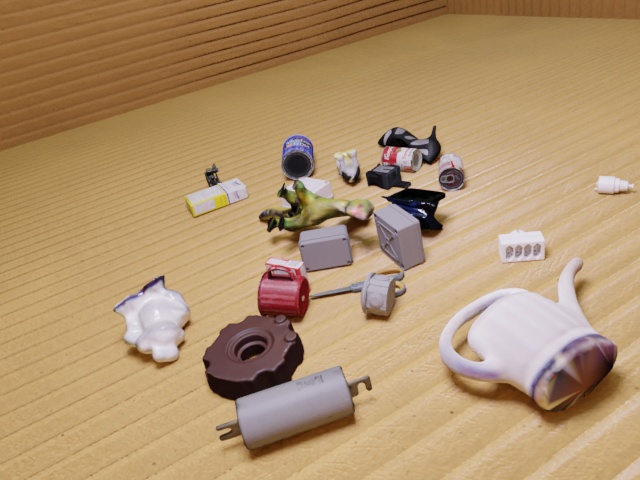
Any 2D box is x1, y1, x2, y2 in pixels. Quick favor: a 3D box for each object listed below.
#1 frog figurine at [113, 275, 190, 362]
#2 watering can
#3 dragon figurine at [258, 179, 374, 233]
[{"bbox_3d":[-0.318,0.173,1.025,0.139,0.161,0.120,-25,-23,-36],"label":"frog figurine"},{"bbox_3d":[0.358,0.134,0.808,0.350,0.102,0.227,-24,33,-18],"label":"watering can"},{"bbox_3d":[0.004,-0.064,1.271,0.242,0.122,0.409,7,-2,-19],"label":"dragon figurine"}]
